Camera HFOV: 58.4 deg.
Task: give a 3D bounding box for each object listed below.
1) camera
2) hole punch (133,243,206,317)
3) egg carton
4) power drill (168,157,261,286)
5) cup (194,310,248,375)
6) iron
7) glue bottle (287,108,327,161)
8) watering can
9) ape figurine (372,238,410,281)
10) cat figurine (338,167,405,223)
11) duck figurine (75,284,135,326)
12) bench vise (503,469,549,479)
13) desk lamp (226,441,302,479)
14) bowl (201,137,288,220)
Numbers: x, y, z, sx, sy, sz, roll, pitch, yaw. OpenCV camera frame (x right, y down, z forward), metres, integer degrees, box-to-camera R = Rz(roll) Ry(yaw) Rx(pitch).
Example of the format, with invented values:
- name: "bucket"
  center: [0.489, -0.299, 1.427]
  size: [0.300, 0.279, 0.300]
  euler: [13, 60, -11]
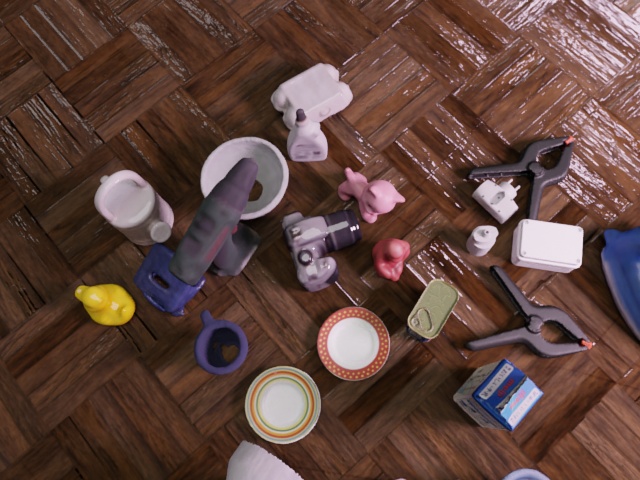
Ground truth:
- name: "camera"
  center: [0.010, 0.004, 1.044]
  size: [0.137, 0.101, 0.143]
  euler: [-19, 73, -3]
- name: "hole punch"
  center: [-0.278, 0.074, 1.043]
  size: [0.108, 0.091, 0.101]
  euler: [37, 79, 13]
- name: "egg carton"
  center: [-0.016, -0.284, 1.149]
  size: [0.150, 0.069, 0.107]
  euler: [-32, 74, -6]
- name: "power drill"
  center: [-0.168, -0.016, 1.003]
  size: [0.075, 0.208, 0.230]
  euler: [30, 77, 12]
- name: "cup"
  center: [-0.171, 0.181, 1.003]
  size: [0.092, 0.095, 0.117]
  euler: [-30, 74, -6]
- name: "iron"
  center: [0.582, 0.082, 0.968]
  size: [0.118, 0.141, 0.258]
  euler: [-12, 73, 0]
- name: "glue bottle"
  center: [-0.028, -0.198, 1.069]
  size: [0.078, 0.173, 0.037]
  euler: [-1, 73, 3]
- name: "watering can"
  center: [-0.334, -0.061, 1.033]
  size: [0.172, 0.194, 0.101]
  euler: [18, 75, 9]
- name: "ape figurine"
  center: [0.130, 0.026, 1.035]
  size: [0.078, 0.092, 0.076]
  euler: [-33, 74, -7]
- name: "cat figurine"
  center: [0.092, -0.088, 1.058]
  size: [0.127, 0.118, 0.067]
  euler: [42, 80, 14]
- name: "duck figurine"
  center: [-0.394, 0.112, 1.041]
  size: [0.104, 0.086, 0.077]
  euler: [22, 76, 9]
- name: "bench vise"
  center: [0.276, 0.414, 0.843]
  size: [0.207, 0.220, 0.121]
  euler: [-14, 73, -1]
- name: "desk lamp"
  center: [-0.110, 0.413, 0.868]
  size: [0.117, 0.213, 0.203]
  euler: [30, 77, 12]
- name: "bowl"
  center: [-0.139, -0.108, 1.099]
  size: [0.167, 0.075, 0.167]
  euler: [-1, 73, 3]
